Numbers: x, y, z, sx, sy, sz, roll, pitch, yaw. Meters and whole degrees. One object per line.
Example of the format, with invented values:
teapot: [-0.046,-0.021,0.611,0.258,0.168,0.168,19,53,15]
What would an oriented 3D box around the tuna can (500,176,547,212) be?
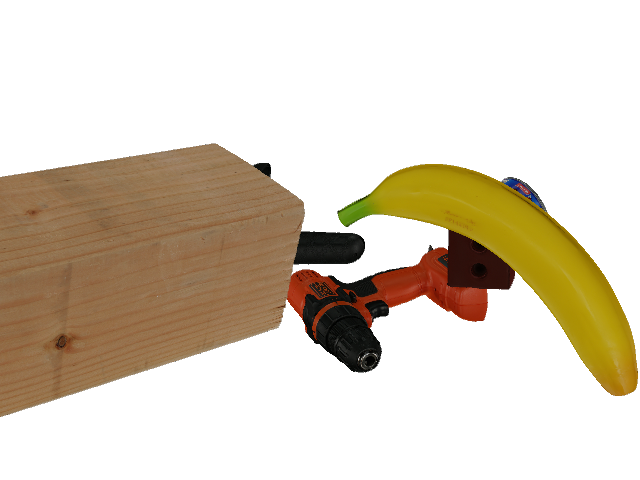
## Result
tuna can: [0.221,-0.027,1.221,0.033,0.086,0.086,-30,11,-21]

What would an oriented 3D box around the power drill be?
power drill: [0.074,0.067,1.103,0.187,0.057,0.185,-10,27,-20]

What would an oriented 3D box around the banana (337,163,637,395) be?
banana: [0.109,0.009,0.616,0.198,0.070,0.037,33,20,11]

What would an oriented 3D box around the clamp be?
clamp: [-0.090,-0.005,0.892,0.209,0.036,0.165,-16,35,-21]

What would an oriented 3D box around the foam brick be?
foam brick: [0.135,-0.002,0.887,0.053,0.078,0.051,2,15,15]

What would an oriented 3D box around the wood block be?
wood block: [-0.119,0.016,0.586,0.205,0.091,0.090,-14,38,-42]
